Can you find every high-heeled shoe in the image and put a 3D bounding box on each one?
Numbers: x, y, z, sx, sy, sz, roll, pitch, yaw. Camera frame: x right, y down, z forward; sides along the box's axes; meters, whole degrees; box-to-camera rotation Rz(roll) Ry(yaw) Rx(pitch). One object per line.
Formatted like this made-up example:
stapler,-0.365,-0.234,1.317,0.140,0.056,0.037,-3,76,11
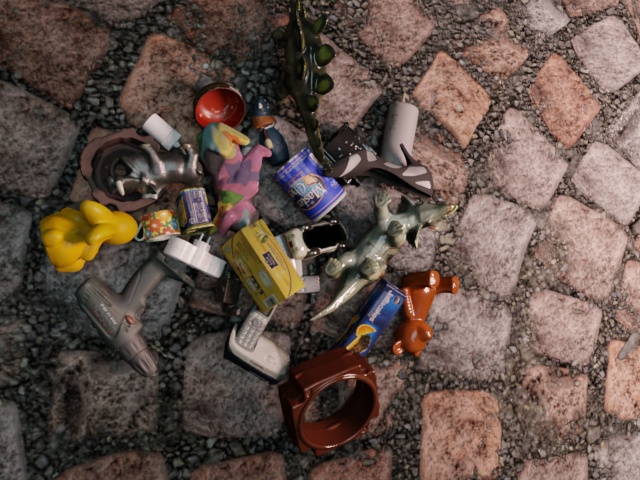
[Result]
high-heeled shoe,0.135,-0.131,1.199,0.249,0.086,0.145,-20,82,-19

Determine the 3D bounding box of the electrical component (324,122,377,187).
electrical component,0.065,-0.191,1.269,0.134,0.058,0.115,44,75,-9

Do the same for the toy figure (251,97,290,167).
toy figure,-0.118,-0.244,1.211,0.058,0.064,0.154,-23,93,-8

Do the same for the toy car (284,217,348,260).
toy car,-0.002,-0.004,1.192,0.201,0.056,0.073,-13,82,-55

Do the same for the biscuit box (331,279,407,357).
biscuit box,0.110,0.186,1.212,0.063,0.059,0.202,34,93,-12

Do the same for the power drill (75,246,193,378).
power drill,-0.358,0.133,1.093,0.232,0.086,0.207,45,81,-6

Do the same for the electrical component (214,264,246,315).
electrical component,-0.186,0.108,1.152,0.045,0.078,0.102,7,75,19

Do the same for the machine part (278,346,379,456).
machine part,0.023,0.343,1.141,0.201,0.087,0.200,-19,119,-21

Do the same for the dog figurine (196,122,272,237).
dog figurine,-0.201,-0.117,1.144,0.191,0.109,0.219,26,80,-30

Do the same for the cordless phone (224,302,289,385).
cordless phone,-0.112,0.201,1.161,0.146,0.089,0.184,34,68,-12

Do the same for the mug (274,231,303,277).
mug,-0.091,0.045,1.183,0.110,0.081,0.107,-24,90,7

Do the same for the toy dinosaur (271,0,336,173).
toy dinosaur,-0.032,-0.362,1.181,0.105,0.198,0.471,-11,86,-16

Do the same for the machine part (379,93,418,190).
machine part,0.189,-0.242,1.303,0.079,0.079,0.243,14,81,-16

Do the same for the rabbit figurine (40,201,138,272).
rabbit figurine,-0.443,-0.022,1.040,0.173,0.162,0.122,-10,76,-24

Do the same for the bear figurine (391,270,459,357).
bear figurine,0.238,0.175,1.251,0.120,0.132,0.196,19,71,-37

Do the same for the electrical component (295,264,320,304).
electrical component,-0.033,0.101,1.224,0.063,0.021,0.094,-3,86,-18

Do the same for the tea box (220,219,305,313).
tea box,-0.120,0.055,1.121,0.068,0.098,0.169,-29,86,-47

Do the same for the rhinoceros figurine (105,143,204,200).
rhinoceros figurine,-0.331,-0.137,1.075,0.190,0.073,0.112,-13,100,-23

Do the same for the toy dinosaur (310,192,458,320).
toy dinosaur,0.126,0.031,1.226,0.405,0.192,0.131,-47,63,1

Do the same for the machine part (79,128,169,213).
machine part,-0.401,-0.141,1.113,0.179,0.056,0.179,2,84,-19
